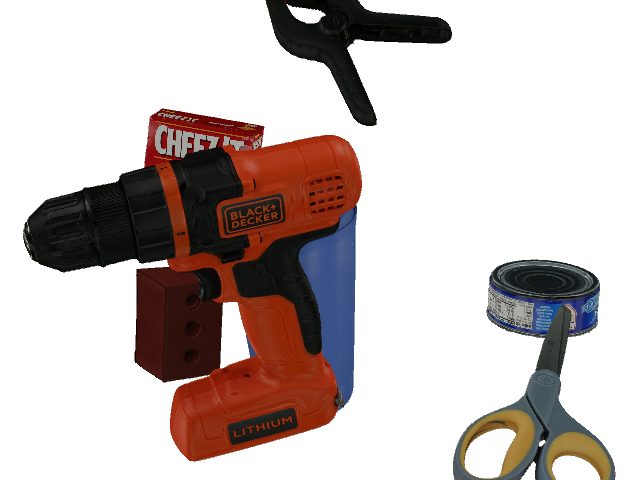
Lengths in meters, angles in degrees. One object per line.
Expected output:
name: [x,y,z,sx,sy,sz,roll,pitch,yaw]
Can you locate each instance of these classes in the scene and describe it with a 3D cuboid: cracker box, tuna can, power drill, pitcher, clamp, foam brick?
cracker box: [-0.182,-0.077,1.609,0.164,0.214,0.072,10,19,6]
tuna can: [0.173,0.044,0.831,0.086,0.034,0.086,0,19,0]
power drill: [-0.062,0.037,0.612,0.184,0.188,0.057,-12,35,-11]
pitcher: [-0.028,0.073,1.120,0.149,0.243,0.145,-15,32,-19]
clamp: [0.026,-0.185,0.931,0.120,0.171,0.039,-39,-21,-19]
foam brick: [-0.111,0.063,0.833,0.052,0.078,0.051,-6,15,-34]

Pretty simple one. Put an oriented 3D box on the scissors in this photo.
scissors: [0.149,0.099,0.639,0.096,0.016,0.201,20,35,29]
